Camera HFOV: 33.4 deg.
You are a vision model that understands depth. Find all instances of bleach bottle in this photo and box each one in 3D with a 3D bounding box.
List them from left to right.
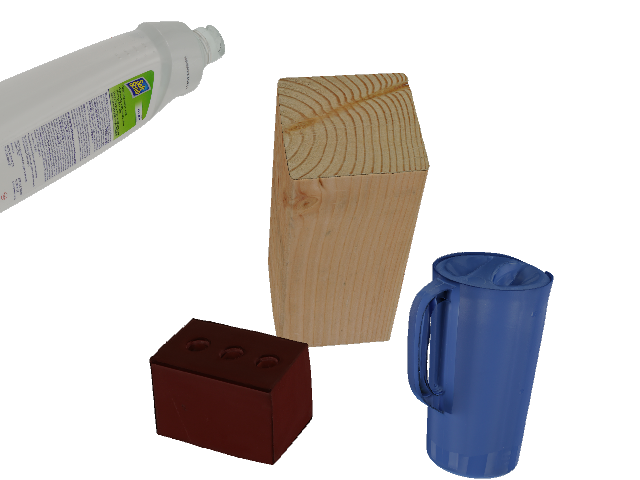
[{"bbox_3d":[-0.186,-0.106,0.855,0.250,0.068,0.103,-31,-25,-26],"label":"bleach bottle"}]

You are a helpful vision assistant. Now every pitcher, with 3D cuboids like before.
[{"bbox_3d":[0.174,0.143,1.209,0.149,0.243,0.145,6,17,9],"label":"pitcher"}]

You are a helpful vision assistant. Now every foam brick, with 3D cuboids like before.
[{"bbox_3d":[-0.050,0.085,0.606,0.078,0.051,0.052,10,27,21],"label":"foam brick"}]

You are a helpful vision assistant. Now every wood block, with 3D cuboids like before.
[{"bbox_3d":[0.012,-0.015,0.769,0.090,0.090,0.206,-3,-36,-7],"label":"wood block"}]
